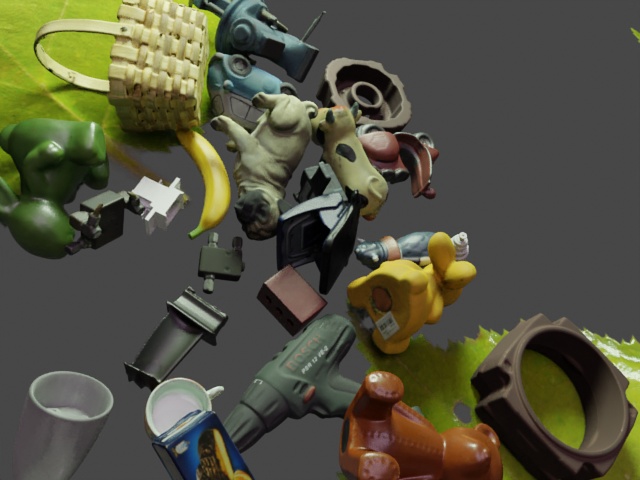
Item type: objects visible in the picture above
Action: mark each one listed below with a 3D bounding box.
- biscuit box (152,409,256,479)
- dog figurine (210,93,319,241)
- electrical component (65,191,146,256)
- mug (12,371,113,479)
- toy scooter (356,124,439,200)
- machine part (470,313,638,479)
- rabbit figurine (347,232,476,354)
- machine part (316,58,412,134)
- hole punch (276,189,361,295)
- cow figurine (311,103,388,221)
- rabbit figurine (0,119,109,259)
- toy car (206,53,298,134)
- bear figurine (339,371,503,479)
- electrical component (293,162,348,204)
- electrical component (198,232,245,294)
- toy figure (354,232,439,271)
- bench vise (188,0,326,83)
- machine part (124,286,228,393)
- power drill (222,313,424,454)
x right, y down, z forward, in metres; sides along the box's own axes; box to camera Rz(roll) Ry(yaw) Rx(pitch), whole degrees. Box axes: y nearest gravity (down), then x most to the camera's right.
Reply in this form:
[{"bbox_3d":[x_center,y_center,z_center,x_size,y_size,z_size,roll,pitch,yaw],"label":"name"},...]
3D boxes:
[{"bbox_3d":[-0.094,0.279,0.562,0.063,0.059,0.202,-32,94,-34],"label":"biscuit box"},{"bbox_3d":[-0.058,-0.106,0.797,0.172,0.121,0.190,-28,71,11],"label":"dog figurine"},{"bbox_3d":[-0.271,-0.026,0.680,0.045,0.078,0.102,22,25,16],"label":"electrical component"},{"bbox_3d":[-0.273,0.198,0.561,0.081,0.110,0.107,23,98,-15],"label":"mug"},{"bbox_3d":[0.138,-0.129,0.926,0.184,0.075,0.135,0,61,-26],"label":"toy scooter"},{"bbox_3d":[0.340,0.225,0.779,0.201,0.087,0.201,-34,76,-35],"label":"machine part"},{"bbox_3d":[0.148,0.064,0.781,0.173,0.162,0.122,-4,48,-43],"label":"rabbit figurine"},{"bbox_3d":[0.081,-0.255,0.991,0.179,0.056,0.179,10,58,-16],"label":"machine part"},{"bbox_3d":[-0.002,-0.002,0.767,0.092,0.142,0.116,20,43,20],"label":"hole punch"},{"bbox_3d":[0.040,-0.128,0.855,0.085,0.127,0.195,-19,71,-32],"label":"cow figurine"},{"bbox_3d":[-0.352,-0.063,0.676,0.159,0.121,0.170,8,72,-25],"label":"rabbit figurine"},{"bbox_3d":[-0.119,-0.223,0.878,0.161,0.109,0.103,26,79,-18],"label":"toy car"},{"bbox_3d":[0.123,0.230,0.579,0.196,0.131,0.120,14,58,-3],"label":"bear figurine"},{"bbox_3d":[0.004,-0.077,0.814,0.048,0.119,0.075,-16,65,-28],"label":"electrical component"},{"bbox_3d":[-0.137,0.034,0.753,0.063,0.021,0.094,10,57,-16],"label":"electrical component"},{"bbox_3d":[0.125,0.021,0.838,0.154,0.064,0.057,-7,101,-19],"label":"toy figure"},{"bbox_3d":[-0.123,-0.369,0.930,0.241,0.128,0.223,36,32,11],"label":"bench vise"},{"bbox_3d":[-0.180,0.126,0.672,0.084,0.039,0.139,41,53,-1],"label":"machine part"},{"bbox_3d":[0.012,0.219,0.670,0.207,0.086,0.232,32,54,8],"label":"power drill"}]
